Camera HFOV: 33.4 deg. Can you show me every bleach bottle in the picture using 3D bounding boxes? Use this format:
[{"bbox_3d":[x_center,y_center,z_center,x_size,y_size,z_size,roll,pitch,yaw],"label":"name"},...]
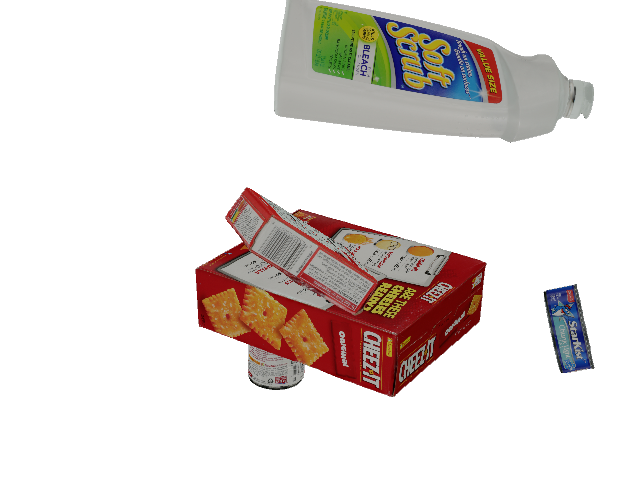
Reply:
[{"bbox_3d":[0.092,-0.134,0.859,0.251,0.102,0.068,7,-25,0],"label":"bleach bottle"}]

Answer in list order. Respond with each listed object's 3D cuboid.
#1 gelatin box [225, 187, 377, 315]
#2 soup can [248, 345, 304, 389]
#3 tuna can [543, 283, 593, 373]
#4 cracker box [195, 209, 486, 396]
[{"bbox_3d":[-0.013,0.007,0.692,0.089,0.030,0.073,33,5,-23],"label":"gelatin box"},{"bbox_3d":[-0.050,0.113,1.237,0.068,0.102,0.068,2,24,-1],"label":"soup can"},{"bbox_3d":[0.247,0.088,1.061,0.034,0.086,0.086,-12,-3,13],"label":"tuna can"},{"bbox_3d":[0.019,0.051,0.978,0.214,0.072,0.163,17,30,31],"label":"cracker box"}]
